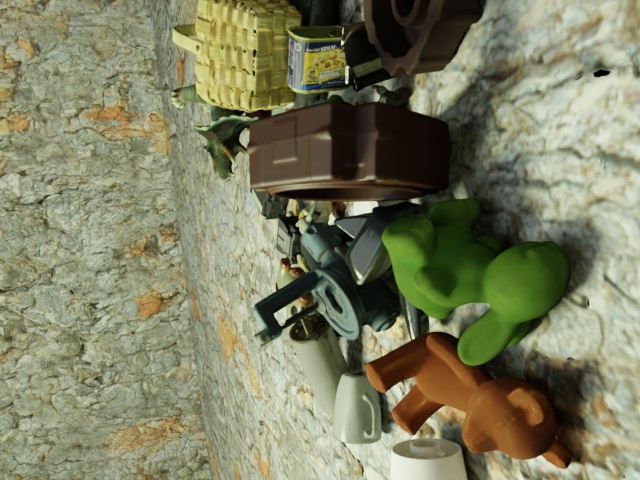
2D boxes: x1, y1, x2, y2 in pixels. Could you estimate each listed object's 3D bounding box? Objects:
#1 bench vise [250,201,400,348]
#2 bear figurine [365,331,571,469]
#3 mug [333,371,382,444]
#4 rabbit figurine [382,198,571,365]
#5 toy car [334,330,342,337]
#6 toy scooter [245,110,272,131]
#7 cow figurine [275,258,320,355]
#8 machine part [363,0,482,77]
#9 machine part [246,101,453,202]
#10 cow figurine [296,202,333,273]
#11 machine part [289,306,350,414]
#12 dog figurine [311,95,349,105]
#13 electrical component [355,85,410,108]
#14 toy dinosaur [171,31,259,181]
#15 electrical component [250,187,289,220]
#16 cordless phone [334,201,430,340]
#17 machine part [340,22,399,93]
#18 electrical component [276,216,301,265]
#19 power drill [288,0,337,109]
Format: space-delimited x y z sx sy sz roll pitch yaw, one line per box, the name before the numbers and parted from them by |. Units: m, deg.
bench vise | -0.006 0.068 0.794 0.223 0.241 0.129 55 157 11
bear figurine | 0.158 0.183 0.585 0.120 0.132 0.196 60 172 -27
mug | 0.065 0.275 0.887 0.109 0.081 0.107 164 107 -71
rabbit figurine | 0.160 0.043 0.539 0.170 0.121 0.159 9 108 50
toy car | 0.015 0.079 0.971 0.089 0.053 0.202 116 138 -58
toy scooter | -0.116 -0.285 1.124 0.184 0.075 0.135 -137 49 -60
cow figurine | -0.031 0.140 1.061 0.195 0.085 0.127 58 142 39
machine part | 0.111 -0.277 0.610 0.179 0.056 0.179 172 90 -68
machine part | 0.033 -0.092 0.628 0.201 0.201 0.087 -1 90 45
cow figurine | -0.003 -0.003 0.923 0.068 0.098 0.167 110 144 -60
machine part | 0.008 0.218 0.943 0.079 0.079 0.243 35 150 60
dog figurine | -0.014 -0.160 0.887 0.219 0.108 0.191 -128 36 -54
electrical component | 0.084 -0.164 0.725 0.102 0.045 0.078 153 108 -66
toy dinosaur | -0.148 -0.321 1.035 0.192 0.131 0.404 21 84 33
electrical component | -0.109 -0.128 1.180 0.115 0.058 0.134 59 148 38
cordless phone | 0.092 0.049 0.654 0.089 0.146 0.184 -11 92 25
machine part | 0.063 -0.248 0.724 0.039 0.084 0.139 58 -171 -45
electrical component | -0.059 -0.011 1.073 0.119 0.048 0.074 46 136 47
power drill | -0.044 -0.345 0.920 0.207 0.086 0.231 -116 29 -43
